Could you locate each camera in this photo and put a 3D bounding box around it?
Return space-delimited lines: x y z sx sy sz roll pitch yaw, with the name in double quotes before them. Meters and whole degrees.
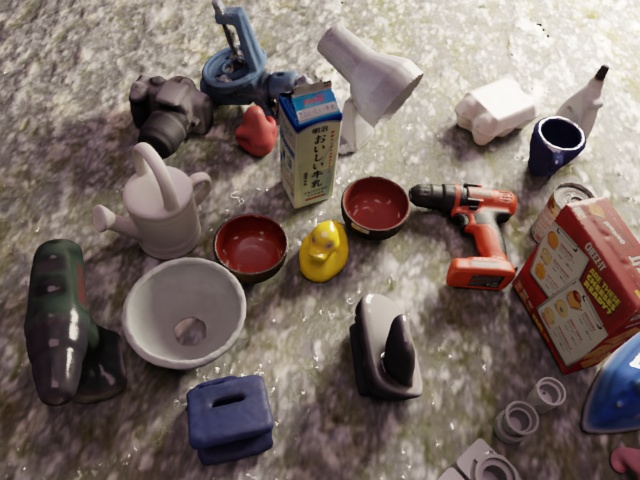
"camera" -0.276 -0.219 1.002 0.143 0.101 0.137 17 57 7

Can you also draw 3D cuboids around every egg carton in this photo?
"egg carton" 0.335 -0.246 1.088 0.150 0.069 0.107 -26 62 -20

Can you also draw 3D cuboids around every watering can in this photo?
"watering can" -0.241 -0.057 0.840 0.100 0.194 0.173 29 59 15

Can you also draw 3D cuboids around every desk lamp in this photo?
"desk lamp" 0.061 -0.250 0.982 0.203 0.213 0.118 35 61 18

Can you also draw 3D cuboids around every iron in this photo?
"iron" 0.475 0.173 0.778 0.259 0.141 0.118 -27 62 -21

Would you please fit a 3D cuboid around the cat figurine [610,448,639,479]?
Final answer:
"cat figurine" 0.427 0.307 0.699 0.067 0.118 0.127 -2 57 -6

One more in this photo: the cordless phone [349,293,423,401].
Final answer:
"cordless phone" 0.097 0.122 0.755 0.094 0.185 0.147 -7 57 -9

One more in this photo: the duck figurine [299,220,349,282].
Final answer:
"duck figurine" 0.008 0.003 0.886 0.077 0.086 0.105 21 57 10

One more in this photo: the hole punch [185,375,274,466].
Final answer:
"hole punch" -0.117 0.221 0.728 0.109 0.091 0.101 -11 58 -11

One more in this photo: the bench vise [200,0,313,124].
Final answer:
"bench vise" -0.115 -0.321 1.011 0.207 0.220 0.121 0 56 -5

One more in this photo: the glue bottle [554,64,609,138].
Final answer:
"glue bottle" 0.479 -0.246 1.038 0.037 0.173 0.078 -14 59 -13

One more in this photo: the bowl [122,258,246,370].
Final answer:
"bowl" -0.185 0.113 0.804 0.167 0.075 0.167 2 56 -3

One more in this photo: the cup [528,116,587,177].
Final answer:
"cup" 0.408 -0.147 1.014 0.091 0.095 0.118 15 56 5

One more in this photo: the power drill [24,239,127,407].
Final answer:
"power drill" -0.301 0.123 0.707 0.076 0.208 0.229 -14 59 -13

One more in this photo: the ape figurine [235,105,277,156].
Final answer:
"ape figurine" -0.112 -0.199 1.007 0.078 0.092 0.076 -10 58 -11
